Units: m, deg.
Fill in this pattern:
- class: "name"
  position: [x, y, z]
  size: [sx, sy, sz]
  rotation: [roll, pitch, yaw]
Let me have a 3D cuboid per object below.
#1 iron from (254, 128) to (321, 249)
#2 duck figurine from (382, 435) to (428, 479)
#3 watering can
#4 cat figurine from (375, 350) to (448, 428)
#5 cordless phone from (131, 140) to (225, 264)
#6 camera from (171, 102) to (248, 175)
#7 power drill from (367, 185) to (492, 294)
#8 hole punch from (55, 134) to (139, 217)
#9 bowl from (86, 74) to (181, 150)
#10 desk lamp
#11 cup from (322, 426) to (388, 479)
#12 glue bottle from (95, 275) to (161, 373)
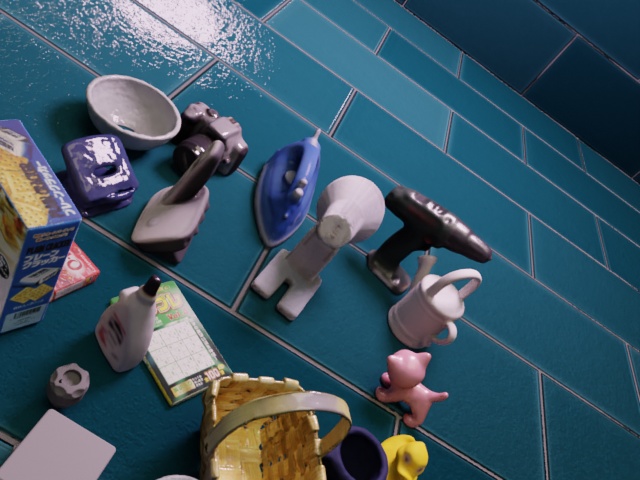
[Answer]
- class: "iron"
  position: [-0.048, -0.109, 1.116]
  size: [0.119, 0.141, 0.258]
  rotation: [27, 39, -16]
- class: "duck figurine"
  position: [0.130, 0.333, 0.865]
  size: [0.077, 0.086, 0.105]
  rotation: [39, 37, -1]
- class: "watering can"
  position: [0.218, 0.108, 1.078]
  size: [0.101, 0.193, 0.172]
  rotation: [-11, 60, -46]
- class: "cat figurine"
  position: [0.154, 0.236, 0.957]
  size: [0.128, 0.117, 0.067]
  rotation: [39, 37, -1]
- class: "cordless phone"
  position: [-0.213, -0.067, 0.898]
  size: [0.094, 0.184, 0.147]
  rotation: [25, 39, -18]
- class: "camera"
  position: [-0.222, -0.188, 1.083]
  size: [0.143, 0.100, 0.137]
  rotation: [41, 37, 2]
- class: "power drill"
  position: [0.199, 0.011, 1.148]
  size: [0.229, 0.208, 0.076]
  rotation: [45, 37, 7]
- class: "hole punch"
  position: [-0.345, -0.103, 0.901]
  size: [0.101, 0.091, 0.109]
  rotation: [48, 38, 11]
- class: "bowl"
  position: [-0.341, -0.216, 1.032]
  size: [0.168, 0.074, 0.167]
  rotation: [23, 40, -21]
- class: "desk lamp"
  position: [0.009, 0.004, 0.991]
  size: [0.118, 0.213, 0.203]
  rotation: [39, 37, -1]
- class: "cup"
  position: [0.022, 0.314, 0.786]
  size: [0.118, 0.094, 0.091]
  rotation: [21, 41, -23]
- class: "glue bottle"
  position: [-0.235, 0.096, 0.725]
  size: [0.037, 0.173, 0.078]
  rotation: [-20, 66, -49]
